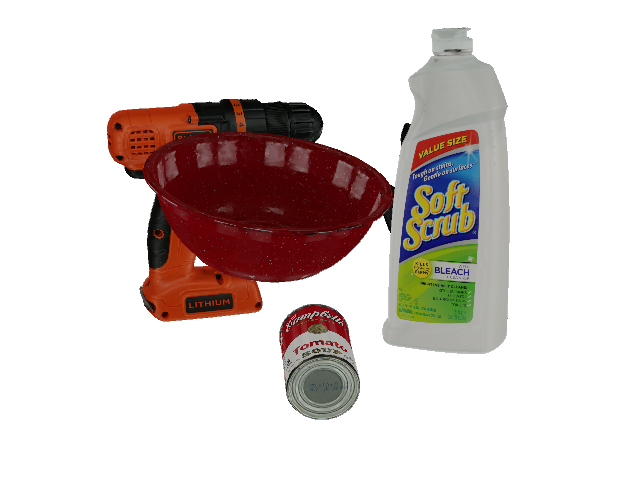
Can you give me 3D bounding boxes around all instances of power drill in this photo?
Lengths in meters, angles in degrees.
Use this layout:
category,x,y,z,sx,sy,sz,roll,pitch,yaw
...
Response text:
category,x,y,z,sx,sy,sz,roll,pitch,yaw
power drill,-0.088,-0.029,0.920,0.184,0.188,0.057,-5,20,-16

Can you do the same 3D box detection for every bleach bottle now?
category,x,y,z,sx,sy,sz,roll,pitch,yaw
bleach bottle,0.098,-0.040,0.845,0.103,0.251,0.068,4,14,26

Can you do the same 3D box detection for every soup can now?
category,x,y,z,sx,sy,sz,roll,pitch,yaw
soup can,-0.002,0.111,0.987,0.068,0.068,0.102,0,23,-5

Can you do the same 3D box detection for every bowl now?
category,x,y,z,sx,sy,sz,roll,pitch,yaw
bowl,-0.036,-0.018,0.696,0.162,0.055,0.162,6,25,-3

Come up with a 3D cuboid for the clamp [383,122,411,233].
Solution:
category,x,y,z,sx,sy,sz,roll,pitch,yaw
clamp,0.086,-0.044,1.161,0.164,0.210,0.036,-15,-37,-29
